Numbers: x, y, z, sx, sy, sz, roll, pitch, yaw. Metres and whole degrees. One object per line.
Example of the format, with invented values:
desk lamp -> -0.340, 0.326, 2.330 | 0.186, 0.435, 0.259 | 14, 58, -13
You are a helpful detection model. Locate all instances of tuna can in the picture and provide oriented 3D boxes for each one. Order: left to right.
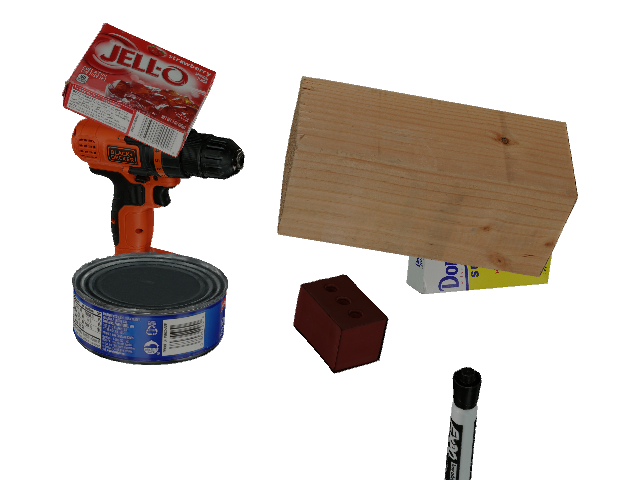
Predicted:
tuna can -> -0.095, 0.037, 0.597 | 0.086, 0.034, 0.086 | 4, 20, -2

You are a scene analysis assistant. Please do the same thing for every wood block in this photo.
wood block -> 0.077, -0.048, 0.810 | 0.206, 0.091, 0.090 | 9, -44, -5

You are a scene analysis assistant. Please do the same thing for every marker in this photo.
marker -> 0.097, 0.133, 0.731 | 0.020, 0.121, 0.020 | -1, 38, 0

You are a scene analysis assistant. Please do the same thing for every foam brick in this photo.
foam brick -> 0.018, 0.076, 0.989 | 0.052, 0.051, 0.078 | -12, 37, -29

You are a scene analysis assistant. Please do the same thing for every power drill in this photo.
power drill -> -0.159, -0.032, 1.086 | 0.185, 0.188, 0.057 | 11, 30, 21

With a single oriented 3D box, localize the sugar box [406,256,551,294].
sugar box -> 0.192, 0.010, 1.264 | 0.176, 0.093, 0.048 | -5, 20, -25

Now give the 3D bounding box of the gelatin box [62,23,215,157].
gelatin box -> -0.127, -0.108, 0.753 | 0.089, 0.073, 0.030 | 24, -45, -7
